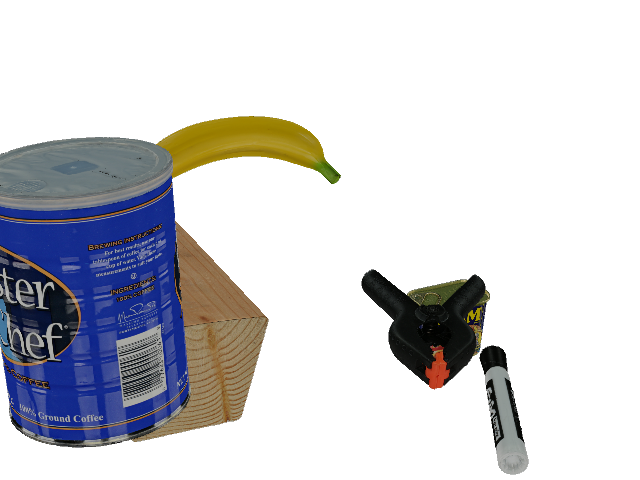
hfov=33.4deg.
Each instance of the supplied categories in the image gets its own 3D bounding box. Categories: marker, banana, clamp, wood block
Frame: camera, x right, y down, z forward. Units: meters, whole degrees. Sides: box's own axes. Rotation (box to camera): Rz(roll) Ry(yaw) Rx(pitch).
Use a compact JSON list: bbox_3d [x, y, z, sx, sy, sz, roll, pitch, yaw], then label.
[{"bbox_3d":[0.122,0.109,0.714,0.020,0.020,0.121,0,29,2],"label":"marker"},{"bbox_3d":[-0.077,-0.084,0.980,0.197,0.070,0.037,-3,-42,-23],"label":"banana"},{"bbox_3d":[0.111,0.075,0.990,0.120,0.039,0.171,-7,32,-6],"label":"clamp"},{"bbox_3d":[-0.136,0.040,0.776,0.090,0.091,0.206,-5,33,-37],"label":"wood block"}]

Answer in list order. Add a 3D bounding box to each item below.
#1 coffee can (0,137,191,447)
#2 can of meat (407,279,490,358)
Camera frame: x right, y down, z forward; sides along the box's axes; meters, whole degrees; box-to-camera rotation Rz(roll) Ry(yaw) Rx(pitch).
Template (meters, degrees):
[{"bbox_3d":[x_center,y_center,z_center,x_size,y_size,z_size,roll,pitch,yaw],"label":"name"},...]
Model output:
[{"bbox_3d":[-0.126,0.025,0.580,0.103,0.140,0.103,-2,22,0],"label":"coffee can"},{"bbox_3d":[0.154,0.104,1.320,0.101,0.084,0.057,-11,30,-25],"label":"can of meat"}]
